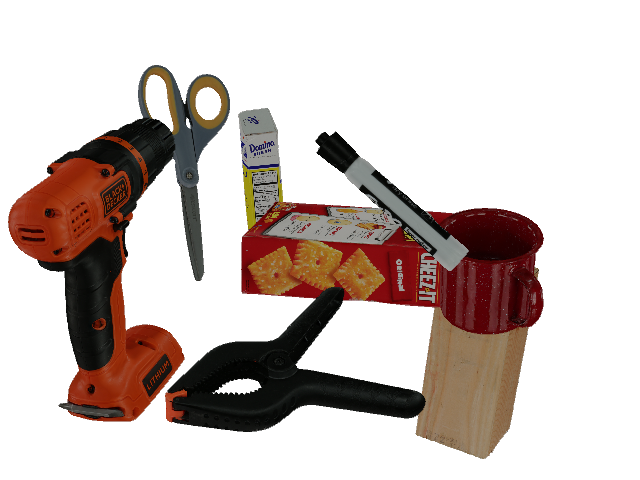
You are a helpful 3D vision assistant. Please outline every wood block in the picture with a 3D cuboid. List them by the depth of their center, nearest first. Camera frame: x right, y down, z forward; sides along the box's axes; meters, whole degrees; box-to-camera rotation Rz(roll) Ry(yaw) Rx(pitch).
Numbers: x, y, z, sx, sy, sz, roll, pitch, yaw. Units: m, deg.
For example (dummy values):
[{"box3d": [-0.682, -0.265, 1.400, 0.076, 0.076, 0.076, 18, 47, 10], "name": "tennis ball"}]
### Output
[{"box3d": [0.177, 0.127, 1.211, 0.090, 0.206, 0.090, 16, 23, 24], "name": "wood block"}]

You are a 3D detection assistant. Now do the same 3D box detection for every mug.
[{"box3d": [0.153, 0.034, 0.934, 0.093, 0.081, 0.117, -20, 35, -26], "name": "mug"}]

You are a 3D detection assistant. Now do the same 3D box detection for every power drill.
[{"box3d": [-0.145, 0.019, 0.764, 0.057, 0.188, 0.184, 3, 25, 21], "name": "power drill"}]

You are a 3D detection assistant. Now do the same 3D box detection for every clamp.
[{"box3d": [-0.026, 0.119, 0.904, 0.209, 0.036, 0.165, -19, 42, -27], "name": "clamp"}]

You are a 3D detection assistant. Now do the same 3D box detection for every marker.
[{"box3d": [0.044, -0.027, 0.687, 0.121, 0.020, 0.020, 42, 3, 3], "name": "marker"}]

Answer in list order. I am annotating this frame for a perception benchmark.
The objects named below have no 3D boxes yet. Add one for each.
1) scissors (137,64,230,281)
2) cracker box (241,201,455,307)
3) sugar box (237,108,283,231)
[{"box3d": [-0.108, -0.071, 0.989, 0.096, 0.202, 0.016, -20, -3, -27], "name": "scissors"}, {"box3d": [0.036, 0.014, 1.142, 0.214, 0.072, 0.164, 4, 15, 9], "name": "cracker box"}, {"box3d": [-0.071, -0.064, 1.304, 0.048, 0.176, 0.093, -9, 25, -6], "name": "sugar box"}]
